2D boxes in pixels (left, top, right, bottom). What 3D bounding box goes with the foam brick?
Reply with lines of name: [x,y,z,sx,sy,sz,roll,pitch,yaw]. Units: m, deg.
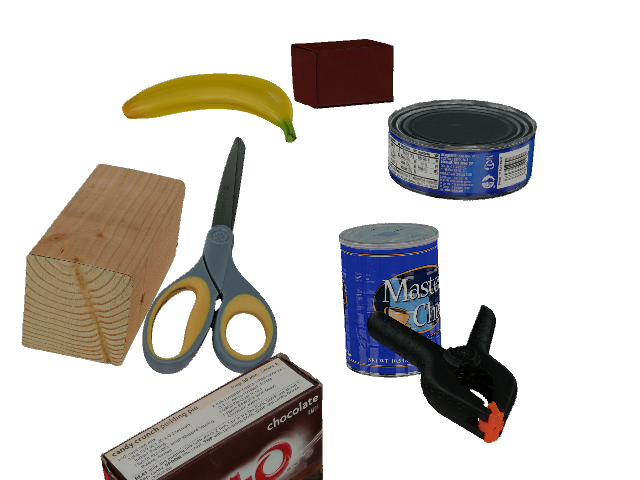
foam brick: [0.020,-0.148,0.942,0.078,0.051,0.053,-8,19,-23]

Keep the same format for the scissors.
scissors: [-0.054,0.013,0.736,0.096,0.201,0.016,20,-35,8]

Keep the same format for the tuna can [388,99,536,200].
tuna can: [0.082,-0.054,0.625,0.086,0.034,0.086,0,25,0]

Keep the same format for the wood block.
wood block: [-0.191,0.015,0.970,0.090,0.091,0.206,12,25,0]

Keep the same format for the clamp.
clamp: [0.125,0.105,0.908,0.120,0.039,0.172,-12,35,-19]

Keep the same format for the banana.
banana: [-0.109,-0.146,1.110,0.198,0.037,0.069,9,47,19]

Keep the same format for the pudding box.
pudding box: [-0.050,0.120,0.537,0.113,0.090,0.039,-29,46,-33]

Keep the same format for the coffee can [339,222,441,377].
coffee can: [0.074,0.060,1.113,0.103,0.140,0.103,-3,12,0]
